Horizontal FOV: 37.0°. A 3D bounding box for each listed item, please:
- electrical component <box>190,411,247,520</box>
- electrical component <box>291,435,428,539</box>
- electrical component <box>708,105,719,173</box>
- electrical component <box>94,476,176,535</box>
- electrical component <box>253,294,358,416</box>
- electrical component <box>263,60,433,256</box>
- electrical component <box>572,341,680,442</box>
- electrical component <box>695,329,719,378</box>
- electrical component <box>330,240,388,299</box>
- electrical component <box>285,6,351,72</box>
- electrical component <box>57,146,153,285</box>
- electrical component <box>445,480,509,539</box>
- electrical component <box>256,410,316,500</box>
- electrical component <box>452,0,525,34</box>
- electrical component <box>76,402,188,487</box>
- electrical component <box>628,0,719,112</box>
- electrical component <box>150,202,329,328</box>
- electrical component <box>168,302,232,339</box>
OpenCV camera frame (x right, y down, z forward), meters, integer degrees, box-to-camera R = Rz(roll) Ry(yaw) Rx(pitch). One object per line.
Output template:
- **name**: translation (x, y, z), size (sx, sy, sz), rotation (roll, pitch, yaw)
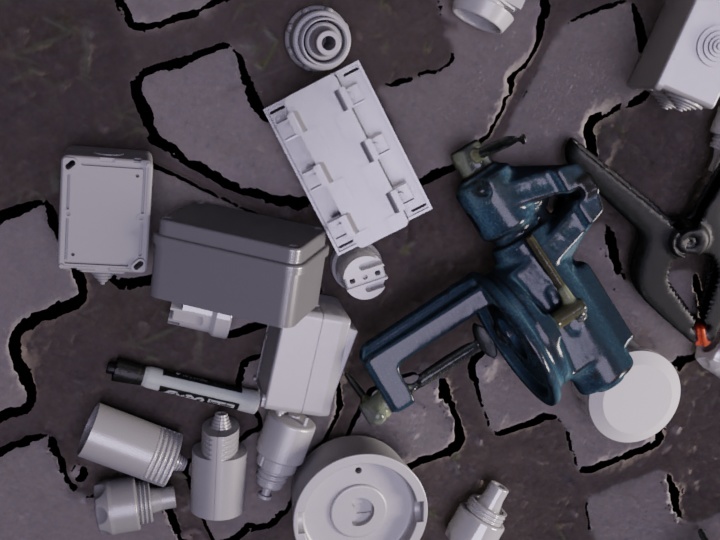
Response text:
- **electrical component**: translation (-0.111, 0.151, 0.849), size (0.043, 0.043, 0.081), rotation (1, 105, -12)
- **electrical component**: translation (-0.005, 0.186, 0.871), size (0.108, 0.060, 0.108), rotation (-3, 106, -11)
- **electrical component**: translation (0.298, -0.107, 0.867), size (0.035, 0.035, 0.061), rotation (16, 103, -15)
- **electrical component**: translation (-0.176, 0.183, 0.845), size (0.062, 0.043, 0.043), rotation (-7, 106, -11)
- **electrical component**: translation (-0.044, 0.069, 0.831), size (0.061, 0.061, 0.096), rotation (10, 103, -14)
- **electrical component**: translation (-0.009, -0.080, 0.782), size (0.079, 0.063, 0.121), rotation (-27, 98, 5)
- **electrical component**: translation (0.221, 0.099, 0.899), size (0.080, 0.051, 0.080), rotation (-3, 106, -11)
- **electrical component**: translation (0.320, 0.075, 0.917), size (0.062, 0.043, 0.043), rotation (32, 97, -19)
- **electrical component**: translation (0.000, 0.000, 0.829), size (0.040, 0.046, 0.040), rotation (-3, 106, -10)
- **electrical component**: translation (-0.027, -0.164, 0.770), size (0.048, 0.062, 0.048), rotation (-3, 106, -10)
- **electrical component**: translation (-0.183, -0.039, 0.773), size (0.062, 0.061, 0.096), rotation (3, 104, -12)
- **electrical component**: translation (0.103, 0.208, 0.909), size (0.043, 0.043, 0.062), rotation (27, 97, -17)
- **electrical component**: translation (-0.064, 0.146, 0.859), size (0.040, 0.040, 0.078), rotation (17, 101, -15)
- **electrical component**: translation (0.098, -0.208, 0.793), size (0.066, 0.048, 0.055), rotation (25, 91, -17)
- **electrical component**: translation (-0.173, 0.137, 0.833), size (0.081, 0.043, 0.043), rotation (24, 99, -17)
- **electrical component**: translation (0.251, -0.169, 0.807), size (0.048, 0.099, 0.099), rotation (22, 100, -3)
- **electrical component**: translation (-0.086, -0.006, 0.775), size (0.113, 0.078, 0.057), rotation (13, 107, 12)
- **electrical component**: translation (-0.120, 0.028, 0.816), size (0.046, 0.040, 0.040), rotation (12, 102, -9)
